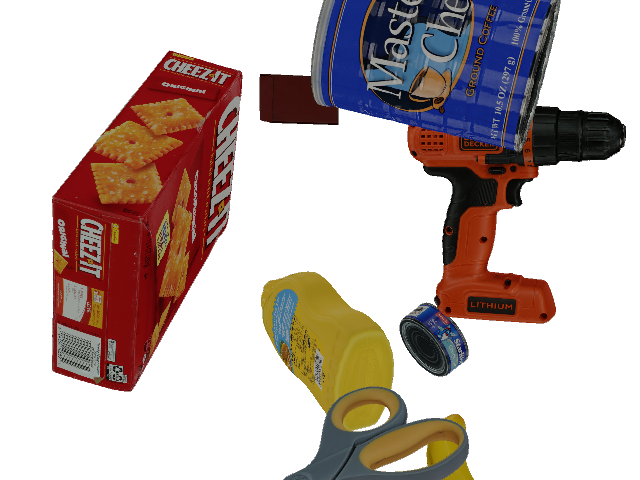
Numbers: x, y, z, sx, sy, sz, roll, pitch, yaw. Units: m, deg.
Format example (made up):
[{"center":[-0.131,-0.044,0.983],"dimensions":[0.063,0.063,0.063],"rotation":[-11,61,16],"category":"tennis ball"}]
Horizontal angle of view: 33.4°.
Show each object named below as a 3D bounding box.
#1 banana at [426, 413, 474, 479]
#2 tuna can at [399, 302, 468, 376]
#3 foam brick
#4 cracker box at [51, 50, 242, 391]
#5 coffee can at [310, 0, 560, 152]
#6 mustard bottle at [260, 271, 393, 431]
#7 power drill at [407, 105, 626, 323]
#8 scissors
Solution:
[{"center":[0.137,0.225,1.011],"dimensions":[0.069,0.037,0.198],"rotation":[9,22,-20],"category":"banana"},{"center":[0.134,0.119,1.269],"dimensions":[0.033,0.086,0.086],"rotation":[-34,15,-24],"category":"tuna can"},{"center":[-0.023,-0.153,1.160],"dimensions":[0.078,0.051,0.053],"rotation":[0,11,-18],"category":"foam brick"},{"center":[-0.125,-0.018,0.799],"dimensions":[0.072,0.164,0.213],"rotation":[16,38,6],"category":"cracker box"},{"center":[0.076,-0.124,0.704],"dimensions":[0.140,0.103,0.102],"rotation":[15,3,12],"category":"coffee can"},{"center":[-0.005,0.082,0.950],"dimensions":[0.058,0.096,0.192],"rotation":[-10,27,-25],"category":"mustard bottle"},{"center":[0.169,-0.025,0.931],"dimensions":[0.185,0.188,0.057],"rotation":[3,13,19],"category":"power drill"},{"center":[-0.012,0.130,0.616],"dimensions":[0.201,0.016,0.096],"rotation":[-11,30,-18],"category":"scissors"}]
